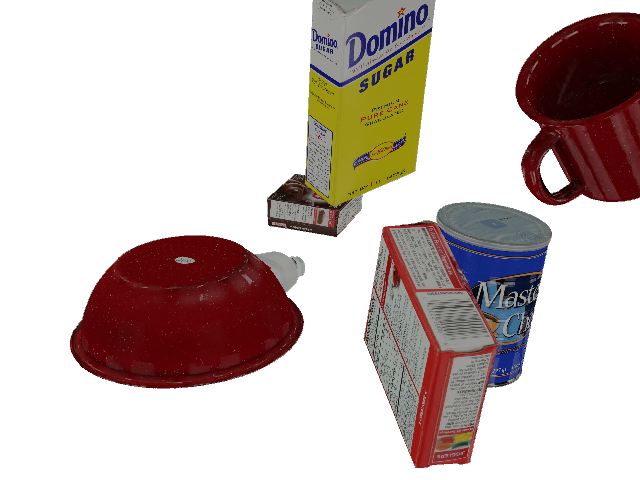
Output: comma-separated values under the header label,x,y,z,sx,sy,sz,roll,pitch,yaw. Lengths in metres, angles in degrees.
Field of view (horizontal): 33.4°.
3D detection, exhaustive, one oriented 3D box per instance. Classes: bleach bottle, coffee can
label,x,y,z,sx,sy,sz,roll,pitch,yaw
bleach bottle,-0.127,0.053,1.420,0.250,0.068,0.103,-12,29,-42
coffee can,0.146,0.048,0.973,0.103,0.140,0.103,6,22,-3

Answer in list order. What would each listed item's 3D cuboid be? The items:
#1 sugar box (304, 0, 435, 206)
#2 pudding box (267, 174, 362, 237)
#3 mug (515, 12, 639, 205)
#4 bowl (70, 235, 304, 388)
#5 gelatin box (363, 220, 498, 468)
label,x,y,z,sx,sy,sz,roll,pitch,yaw
sugar box,0.038,-0.120,0.834,0.093,0.176,0.048,-25,49,-29
pudding box,-0.005,-0.044,1.281,0.090,0.039,0.113,9,23,15
mug,0.169,-0.069,0.650,0.093,0.117,0.081,31,-16,49
bowl,-0.093,0.038,0.731,0.162,0.055,0.162,-2,22,1
gelatin box,0.048,0.046,0.487,0.030,0.073,0.089,-4,38,-13
